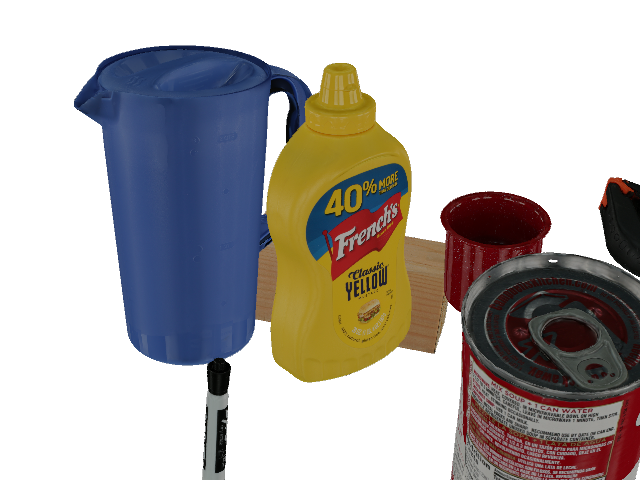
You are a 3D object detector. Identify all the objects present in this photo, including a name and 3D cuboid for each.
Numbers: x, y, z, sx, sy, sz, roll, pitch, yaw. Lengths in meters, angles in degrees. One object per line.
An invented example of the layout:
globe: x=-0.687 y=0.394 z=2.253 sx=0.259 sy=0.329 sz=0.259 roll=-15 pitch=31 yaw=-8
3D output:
clamp: x=0.256 y=0.016 z=0.708 sx=0.120 sy=0.039 sz=0.171 roll=-5 pitch=45 yaw=-25
mug: x=0.156 y=0.020 z=0.918 sx=0.093 sy=0.081 sz=0.117 roll=-20 pitch=37 yaw=-27
soup can: x=0.081 y=0.065 z=0.380 sx=0.068 sy=0.102 sz=0.068 roll=-1 pitch=39 yaw=1
pitcher: x=-0.096 y=-0.028 z=0.858 sx=0.149 sy=0.243 sz=0.144 roll=11 pitch=28 yaw=18
mustard bottle: x=0.013 y=-0.013 z=0.643 sx=0.096 sy=0.192 sz=0.058 roll=-21 pitch=34 yaw=-31
marker: x=-0.084 y=0.146 z=0.857 sx=0.020 sy=0.121 sz=0.020 roll=4 pitch=28 yaw=-3
wood block: x=0.027 y=0.041 z=1.096 sx=0.206 sy=0.091 sz=0.090 roll=11 pitch=22 yaw=10
